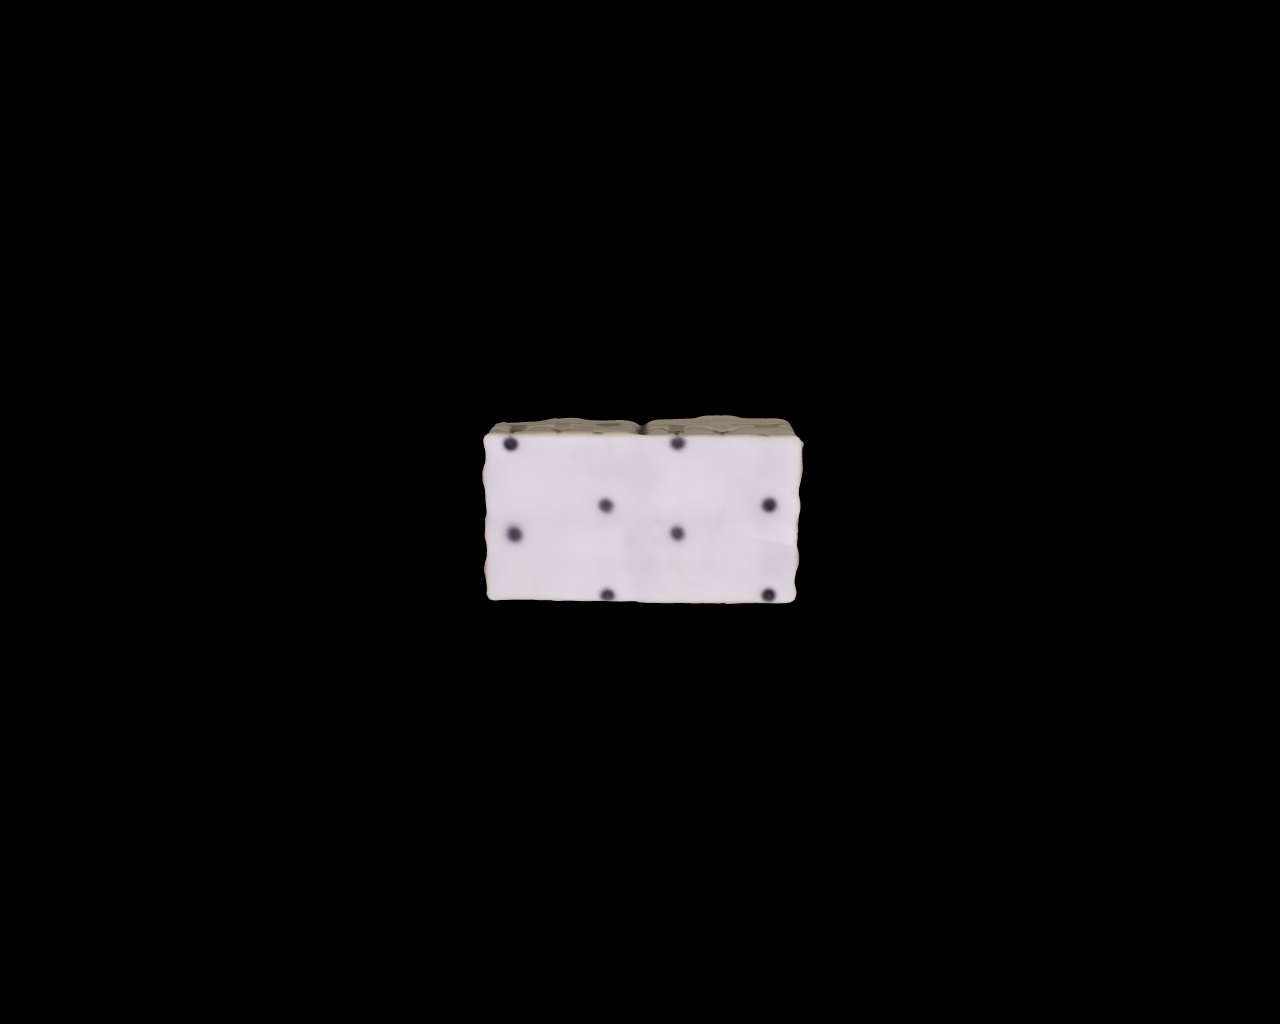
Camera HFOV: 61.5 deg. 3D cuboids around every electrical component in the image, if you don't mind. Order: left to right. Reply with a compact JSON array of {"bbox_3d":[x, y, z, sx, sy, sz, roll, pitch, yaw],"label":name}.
[{"bbox_3d":[0.001,-0.003,0.650,0.186,0.105,0.060,0,13,0],"label":"electrical component"}]
